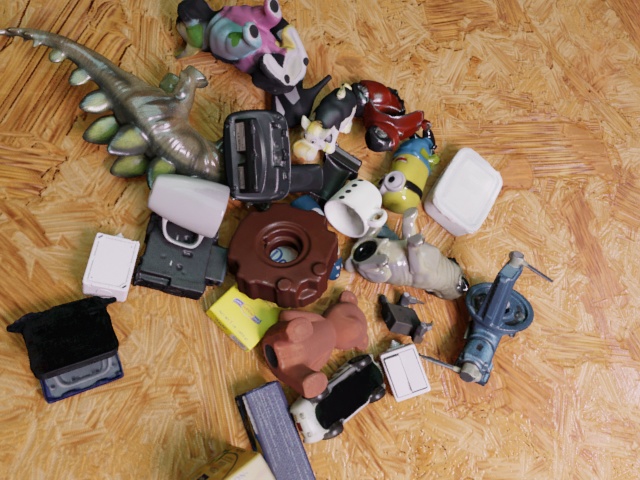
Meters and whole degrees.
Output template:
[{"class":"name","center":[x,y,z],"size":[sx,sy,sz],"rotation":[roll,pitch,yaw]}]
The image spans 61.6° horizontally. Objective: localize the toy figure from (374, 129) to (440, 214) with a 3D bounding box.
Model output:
[{"class":"toy figure","center":[0.175,-0.131,1.032],"size":[0.089,0.082,0.180],"rotation":[36,61,-6]}]

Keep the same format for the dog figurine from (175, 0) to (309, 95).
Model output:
[{"class":"dog figurine","center":[-0.150,-0.335,0.933],"size":[0.191,0.219,0.108],"rotation":[51,58,-44]}]

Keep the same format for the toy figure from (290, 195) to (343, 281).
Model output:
[{"class":"toy figure","center":[-0.004,-0.002,0.931],"size":[0.064,0.058,0.154],"rotation":[-28,86,-8]}]

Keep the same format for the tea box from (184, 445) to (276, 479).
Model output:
[{"class":"tea box","center":[-0.122,0.331,0.710],"size":[0.098,0.169,0.068],"rotation":[-30,87,-28]}]

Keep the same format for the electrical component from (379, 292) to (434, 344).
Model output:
[{"class":"electrical component","center":[0.151,0.131,0.933],"size":[0.078,0.045,0.102],"rotation":[21,26,-20]}]

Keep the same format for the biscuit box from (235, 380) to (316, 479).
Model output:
[{"class":"biscuit box","center":[-0.061,0.317,0.800],"size":[0.063,0.059,0.202],"rotation":[-17,79,-27]}]

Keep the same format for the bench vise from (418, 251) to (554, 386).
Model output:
[{"class":"bench vise","center":[0.296,0.128,0.925],"size":[0.129,0.240,0.223],"rotation":[33,44,30]}]

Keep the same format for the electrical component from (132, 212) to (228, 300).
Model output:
[{"class":"electrical component","center":[-0.212,0.028,0.838],"size":[0.134,0.058,0.115],"rotation":[13,70,-17]}]

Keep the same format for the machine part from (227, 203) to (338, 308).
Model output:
[{"class":"machine part","center":[-0.057,0.019,0.841],"size":[0.179,0.056,0.179],"rotation":[-1,53,1]}]

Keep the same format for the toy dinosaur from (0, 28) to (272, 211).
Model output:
[{"class":"toy dinosaur","center":[-0.255,-0.183,0.844],"size":[0.471,0.105,0.198],"rotation":[42,65,-16]}]

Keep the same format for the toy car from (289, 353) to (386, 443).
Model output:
[{"class":"toy car","center":[0.036,0.244,0.846],"size":[0.202,0.056,0.073],"rotation":[-22,87,-47]}]

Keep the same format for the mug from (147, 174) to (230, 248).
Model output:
[{"class":"mug","center":[-0.202,-0.047,0.794],"size":[0.107,0.081,0.109],"rotation":[21,106,-19]}]

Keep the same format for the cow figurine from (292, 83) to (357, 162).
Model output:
[{"class":"cow figurine","center":[0.012,-0.211,0.965],"size":[0.068,0.098,0.167],"rotation":[30,48,6]}]

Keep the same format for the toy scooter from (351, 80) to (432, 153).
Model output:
[{"class":"toy scooter","center":[0.135,-0.241,1.029],"size":[0.135,0.075,0.184],"rotation":[-10,55,-13]}]

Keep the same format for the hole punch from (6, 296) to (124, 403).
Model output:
[{"class":"hole punch","center":[-0.339,0.150,0.742],"size":[0.142,0.092,0.116],"rotation":[-18,51,-23]}]

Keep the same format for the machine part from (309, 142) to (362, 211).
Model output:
[{"class":"machine part","center":[0.025,-0.114,0.990],"size":[0.084,0.039,0.139],"rotation":[38,62,-12]}]

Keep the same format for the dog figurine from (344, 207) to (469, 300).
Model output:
[{"class":"dog figurine","center":[0.158,0.060,0.965],"size":[0.190,0.172,0.121],"rotation":[52,34,-32]}]

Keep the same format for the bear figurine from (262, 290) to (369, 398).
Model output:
[{"class":"bear figurine","center":[0.015,0.153,0.839],"size":[0.196,0.132,0.120],"rotation":[-14,92,-31]}]

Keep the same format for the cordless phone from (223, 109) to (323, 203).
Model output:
[{"class":"cordless phone","center":[-0.062,-0.137,0.873],"size":[0.184,0.089,0.146],"rotation":[-9,100,-42]}]

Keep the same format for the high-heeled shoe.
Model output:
[{"class":"high-heeled shoe","center":[-0.086,-0.322,1.014],"size":[0.145,0.086,0.249],"rotation":[-39,71,2]}]
